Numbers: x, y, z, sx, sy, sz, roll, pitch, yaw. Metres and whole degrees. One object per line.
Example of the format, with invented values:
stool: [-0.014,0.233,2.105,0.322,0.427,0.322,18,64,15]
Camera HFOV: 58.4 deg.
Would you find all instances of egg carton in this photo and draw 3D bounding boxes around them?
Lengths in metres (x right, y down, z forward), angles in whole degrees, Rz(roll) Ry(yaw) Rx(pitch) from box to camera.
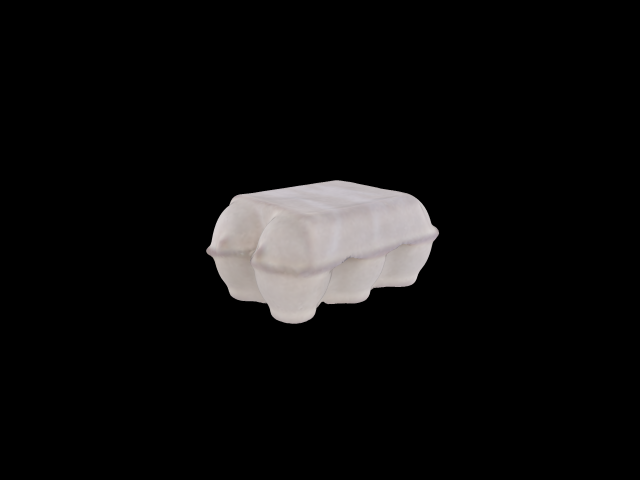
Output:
egg carton: [0.004,0.001,0.400,0.151,0.069,0.107,-14,21,-40]
